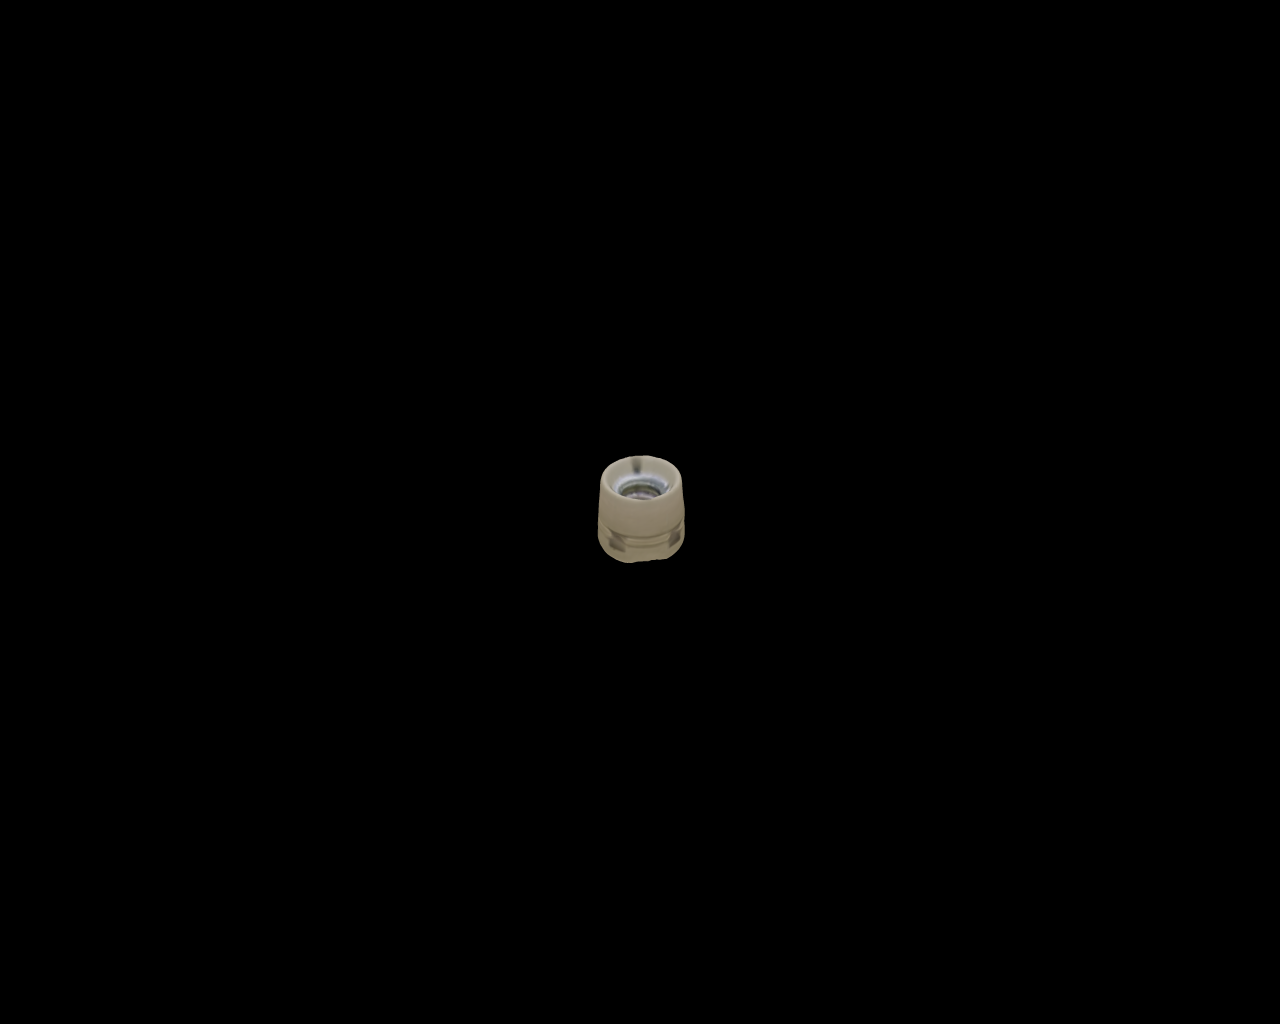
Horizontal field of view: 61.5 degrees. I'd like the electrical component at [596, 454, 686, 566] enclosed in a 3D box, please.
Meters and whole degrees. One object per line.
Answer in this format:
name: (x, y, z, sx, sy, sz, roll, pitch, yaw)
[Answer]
electrical component: (0.001, -0.003, 0.650, 0.055, 0.047, 0.055, 0, 37, 0)
